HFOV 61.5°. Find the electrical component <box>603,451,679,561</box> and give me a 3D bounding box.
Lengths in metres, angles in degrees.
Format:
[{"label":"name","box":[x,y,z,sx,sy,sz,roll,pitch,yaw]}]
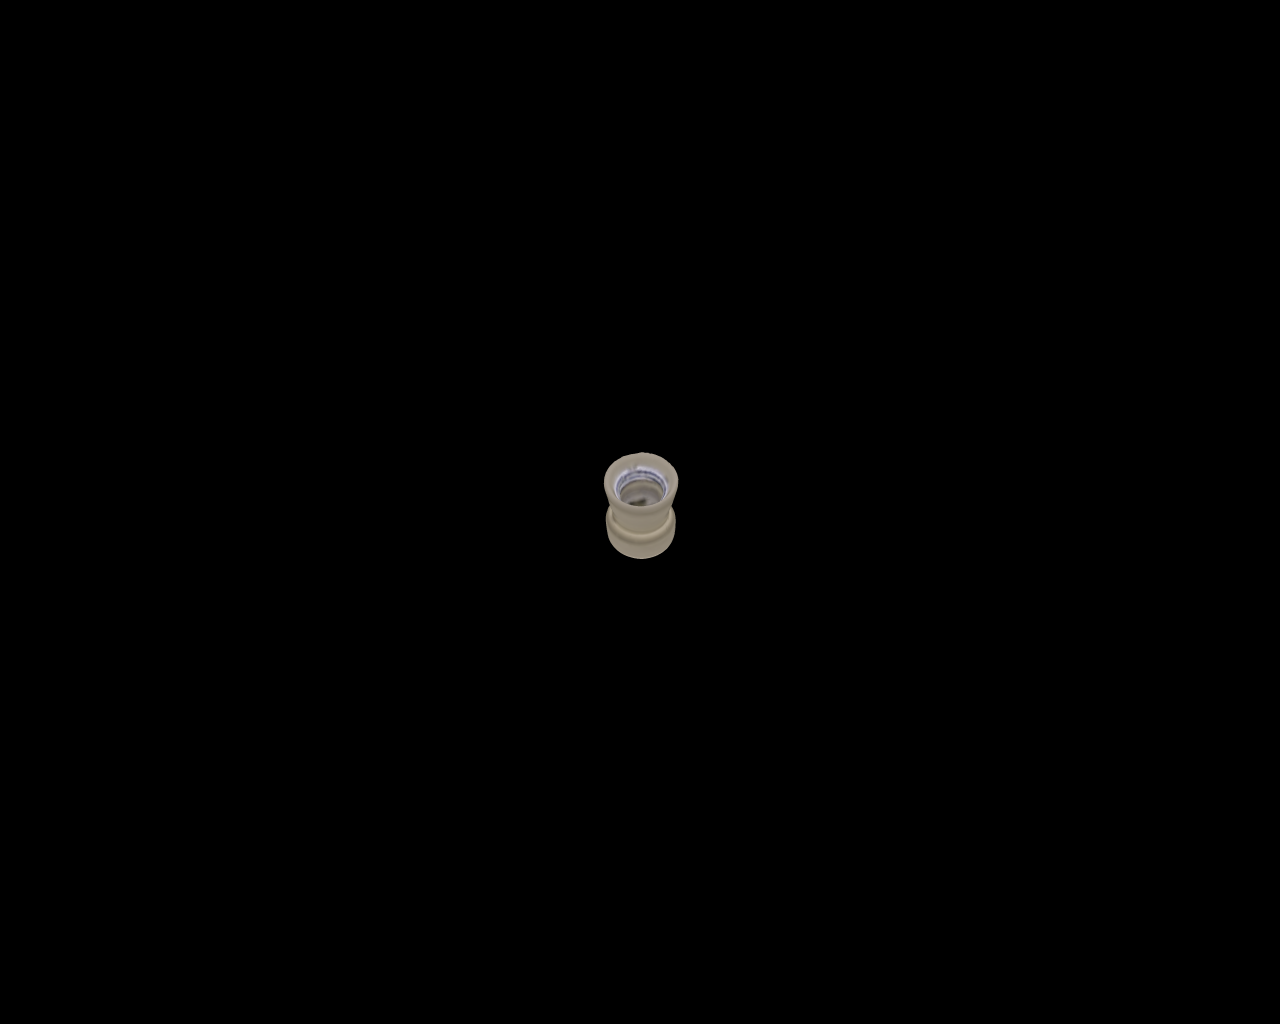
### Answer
[{"label":"electrical component","box":[0.001,-0.003,0.650,0.045,0.045,0.055,0,-38,0]}]
